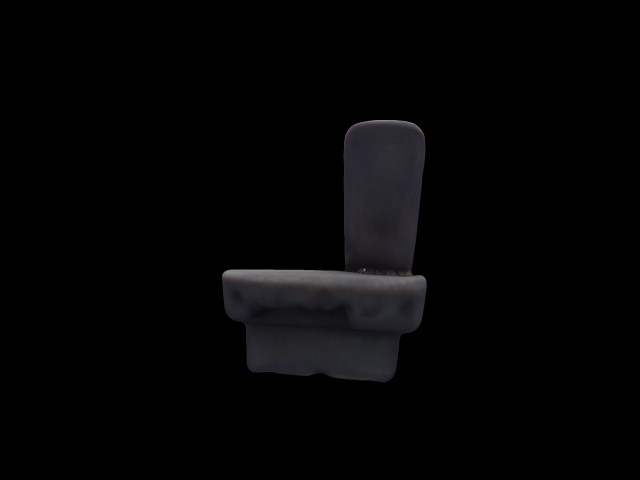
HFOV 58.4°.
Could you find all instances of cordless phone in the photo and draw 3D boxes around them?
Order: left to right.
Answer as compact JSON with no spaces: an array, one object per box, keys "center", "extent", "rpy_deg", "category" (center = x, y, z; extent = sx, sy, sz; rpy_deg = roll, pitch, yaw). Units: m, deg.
[{"center":[0.004,0.001,0.400],"extent":[0.147,0.185,0.094],"rpy_deg":[0,32,0],"category":"cordless phone"}]
